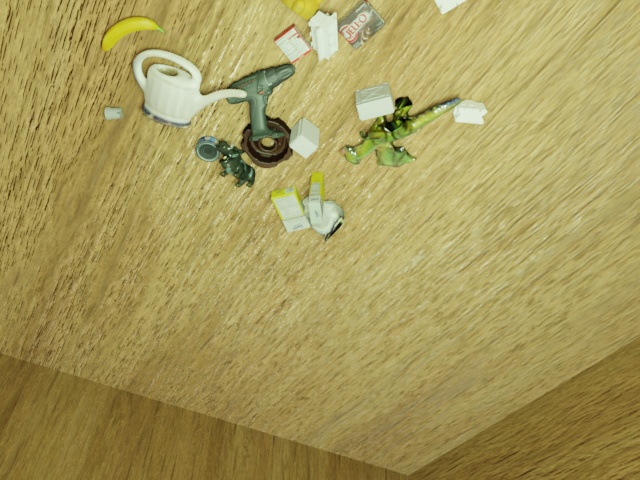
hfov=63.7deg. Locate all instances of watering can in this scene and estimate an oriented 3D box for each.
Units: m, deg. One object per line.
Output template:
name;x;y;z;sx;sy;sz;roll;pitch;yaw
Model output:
watering can;-0.404;-0.431;1.546;0.347;0.106;0.219;24;128;-3

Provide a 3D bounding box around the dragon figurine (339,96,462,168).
dragon figurine;0.257;-0.329;1.669;0.409;0.125;0.238;-9;149;11

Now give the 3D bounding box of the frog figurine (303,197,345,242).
frog figurine;0.006;-0.094;1.874;0.160;0.125;0.134;42;138;12
